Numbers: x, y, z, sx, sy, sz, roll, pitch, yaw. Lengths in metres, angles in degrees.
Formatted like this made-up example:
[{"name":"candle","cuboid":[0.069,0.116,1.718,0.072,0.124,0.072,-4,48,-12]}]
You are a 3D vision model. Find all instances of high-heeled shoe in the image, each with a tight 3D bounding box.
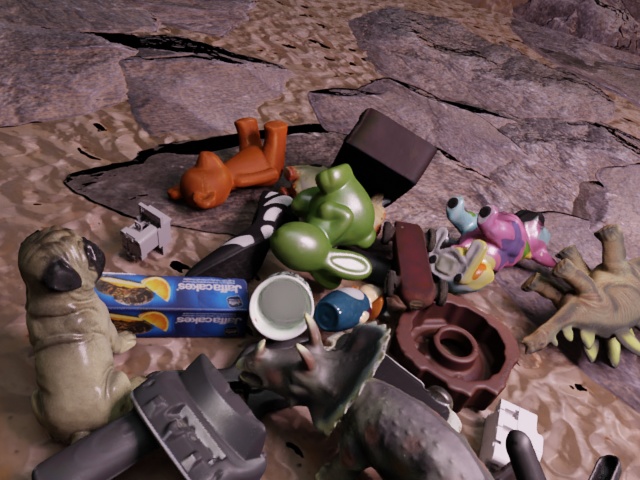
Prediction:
[{"name":"high-heeled shoe","cuboid":[-0.121,-0.014,0.818,0.249,0.086,0.145,-17,49,-41]}]

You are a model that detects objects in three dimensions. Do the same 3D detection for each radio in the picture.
[{"name":"radio","cuboid":[0.096,-0.130,0.907,0.131,0.229,0.073,33,81,-1]}]

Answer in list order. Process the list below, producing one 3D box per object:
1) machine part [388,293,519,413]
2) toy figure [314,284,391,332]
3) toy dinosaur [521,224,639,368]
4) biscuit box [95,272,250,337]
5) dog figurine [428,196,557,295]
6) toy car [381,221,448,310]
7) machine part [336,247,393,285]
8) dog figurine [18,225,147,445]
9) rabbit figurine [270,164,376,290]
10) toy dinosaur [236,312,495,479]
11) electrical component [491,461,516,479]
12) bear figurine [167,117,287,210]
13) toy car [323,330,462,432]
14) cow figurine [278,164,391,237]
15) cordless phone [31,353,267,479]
[{"name":"machine part","cuboid":[0.184,0.154,0.751,0.179,0.056,0.179,9,40,-8]},{"name":"toy figure","cuboid":[0.053,0.092,0.748,0.064,0.058,0.154,51,30,20]},{"name":"toy dinosaur","cuboid":[0.472,0.085,0.865,0.471,0.105,0.198,-24,81,-33]},{"name":"biscuit box","cuboid":[-0.194,0.085,0.690,0.203,0.062,0.059,3,43,-16]},{"name":"dog figurine","cuboid":[0.302,0.023,0.906,0.219,0.191,0.109,23,-3,-32]},{"name":"toy car","cuboid":[0.138,0.034,0.814,0.089,0.053,0.202,6,32,-1]},{"name":"machine part","cuboid":[0.089,0.040,0.862,0.139,0.039,0.084,17,48,-3]},{"name":"dog figurine","cuboid":[-0.253,0.101,0.538,0.121,0.190,0.172,-18,48,-20]},{"name":"rabbit figurine","cuboid":[-0.002,-0.002,0.777,0.170,0.121,0.159,-39,99,-42]},{"name":"toy dinosaur","cuboid":[0.094,0.228,0.530,0.405,0.192,0.131,39,46,26]},{"name":"electrical component","cuboid":[0.222,0.308,0.575,0.048,0.074,0.119,-16,53,-32]},{"name":"bear figurine","cuboid":[-0.156,-0.129,0.905,0.196,0.131,0.120,-19,27,-41]},{"name":"toy car","cuboid":[0.084,0.185,0.678,0.202,0.056,0.073,35,37,26]},{"name":"cow figurine","cuboid":[0.032,-0.062,0.926,0.127,0.085,0.195,-19,47,-35]},{"name":"cordless phone","cuboid":[-0.155,0.206,0.502,0.184,0.088,0.147,-26,56,-36]}]
